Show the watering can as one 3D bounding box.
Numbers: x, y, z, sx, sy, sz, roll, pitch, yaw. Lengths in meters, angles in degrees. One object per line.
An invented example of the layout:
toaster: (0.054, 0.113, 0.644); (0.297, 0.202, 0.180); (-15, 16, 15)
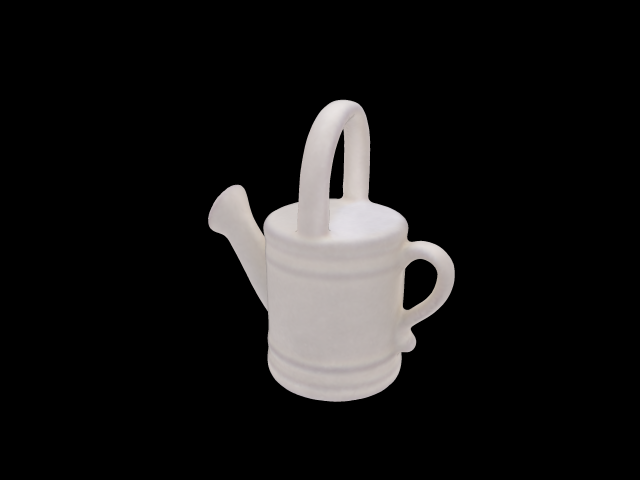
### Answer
watering can: (0.003, 0.002, 0.398); (0.172, 0.194, 0.101); (1, 20, 3)
